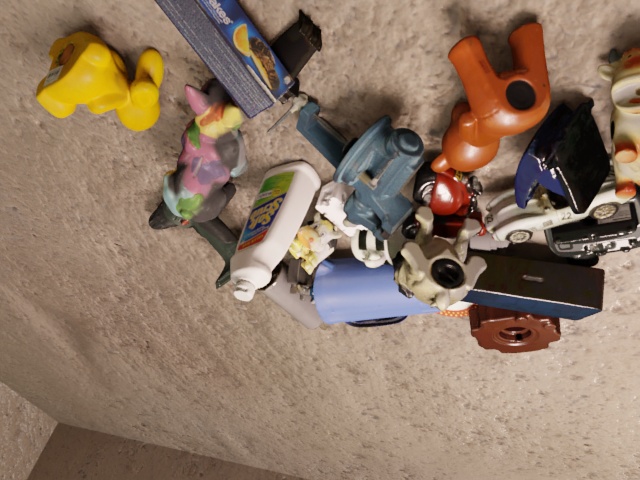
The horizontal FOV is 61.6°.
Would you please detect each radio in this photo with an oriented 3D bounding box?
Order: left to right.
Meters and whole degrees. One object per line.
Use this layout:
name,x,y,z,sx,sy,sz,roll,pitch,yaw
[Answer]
radio,0.355,0.081,0.935,0.230,0.073,0.131,9,166,13

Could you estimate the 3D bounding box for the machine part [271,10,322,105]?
machine part,-0.044,-0.246,0.737,0.084,0.039,0.139,38,142,-12

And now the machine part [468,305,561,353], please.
machine part,0.385,0.170,1.064,0.179,0.056,0.179,5,146,3

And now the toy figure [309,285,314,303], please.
toy figure,0.047,0.133,1.174,0.154,0.064,0.058,25,179,-4

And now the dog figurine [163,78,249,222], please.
dog figurine,-0.172,-0.140,0.819,0.108,0.191,0.219,26,159,0

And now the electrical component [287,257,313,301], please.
electrical component,-0.035,0.070,1.100,0.045,0.102,0.078,1,164,31

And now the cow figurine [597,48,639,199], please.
cow figurine,0.385,-0.145,0.638,0.086,0.127,0.194,-6,152,30

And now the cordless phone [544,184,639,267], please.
cordless phone,0.437,-0.001,0.837,0.147,0.089,0.184,-11,146,32

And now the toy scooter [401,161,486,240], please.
toy scooter,0.209,-0.051,0.855,0.135,0.075,0.183,12,146,6

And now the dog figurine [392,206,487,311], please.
dog figurine,0.166,0.065,0.837,0.121,0.172,0.190,23,144,5

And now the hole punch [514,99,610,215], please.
hole punch,0.306,-0.106,0.703,0.092,0.142,0.115,11,140,52

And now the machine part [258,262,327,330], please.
machine part,-0.057,0.124,1.189,0.079,0.079,0.243,-19,130,39

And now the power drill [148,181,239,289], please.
power drill,-0.222,-0.013,1.038,0.232,0.086,0.207,-35,85,39

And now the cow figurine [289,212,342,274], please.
cow figurine,-0.001,-0.002,0.955,0.068,0.098,0.167,49,166,6

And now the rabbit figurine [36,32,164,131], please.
rabbit figurine,-0.310,-0.236,0.822,0.162,0.122,0.173,-16,147,25

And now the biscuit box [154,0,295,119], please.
biscuit box,-0.123,-0.260,0.695,0.063,0.059,0.202,-17,120,45

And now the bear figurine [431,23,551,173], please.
bear figurine,0.208,-0.167,0.693,0.120,0.132,0.196,-15,176,-8

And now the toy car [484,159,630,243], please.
toy car,0.337,-0.054,0.775,0.202,0.073,0.056,-19,140,25

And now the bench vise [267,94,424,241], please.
bench vise,0.046,-0.119,0.801,0.241,0.129,0.223,42,158,6
